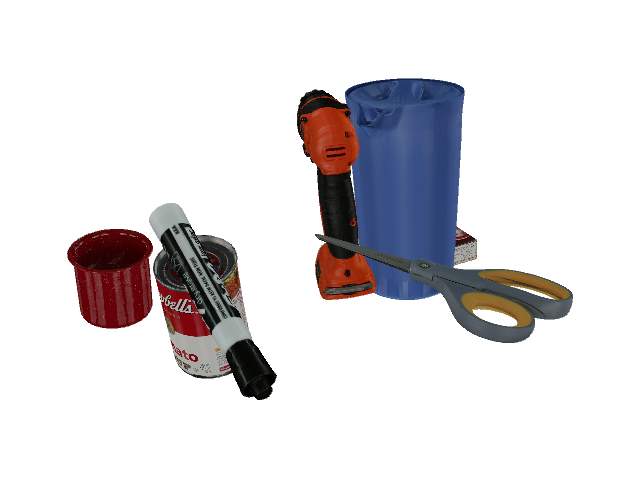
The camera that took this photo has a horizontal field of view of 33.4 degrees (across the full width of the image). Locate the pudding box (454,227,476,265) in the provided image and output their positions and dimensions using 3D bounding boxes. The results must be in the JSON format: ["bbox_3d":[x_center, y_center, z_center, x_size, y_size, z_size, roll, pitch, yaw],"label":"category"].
[{"bbox_3d":[0.165,0.010,1.605,0.113,0.039,0.090,-17,27,-20],"label":"pudding box"}]

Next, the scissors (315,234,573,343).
[{"bbox_3d":[0.076,0.032,0.763,0.202,0.016,0.096,11,27,16],"label":"scissors"}]

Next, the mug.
[{"bbox_3d":[-0.240,0.040,1.199,0.117,0.081,0.093,24,38,34],"label":"mug"}]

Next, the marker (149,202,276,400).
[{"bbox_3d":[-0.055,0.030,0.537,0.020,0.121,0.020,-23,-32,-16],"label":"marker"}]

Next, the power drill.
[{"bbox_3d":[0.011,-0.049,1.062,0.057,0.187,0.184,-9,21,-1],"label":"power drill"}]

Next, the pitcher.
[{"bbox_3d":[0.105,-0.063,1.235,0.149,0.243,0.145,-6,22,-9],"label":"pitcher"}]

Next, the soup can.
[{"bbox_3d":[-0.096,0.055,0.881,0.068,0.102,0.068,-4,39,3],"label":"soup can"}]
